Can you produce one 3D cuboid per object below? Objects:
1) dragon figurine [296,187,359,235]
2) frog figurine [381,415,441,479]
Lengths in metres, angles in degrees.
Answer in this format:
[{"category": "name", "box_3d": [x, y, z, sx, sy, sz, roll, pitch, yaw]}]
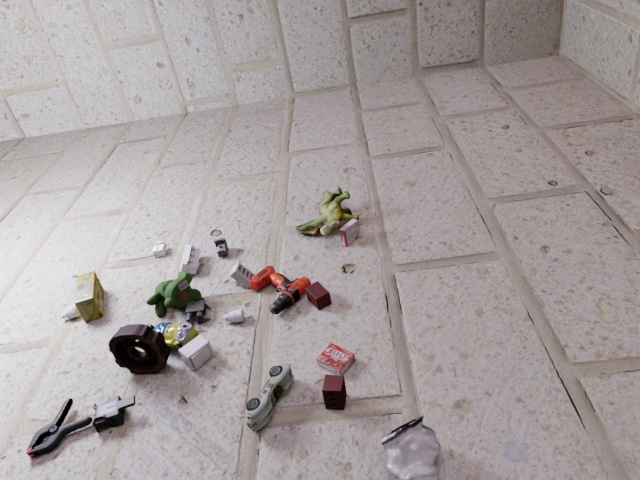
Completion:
[{"category": "dragon figurine", "box_3d": [0.006, -0.105, 2.086, 0.244, 0.120, 0.414, -27, 21, -13]}, {"category": "frog figurine", "box_3d": [0.221, 0.504, 1.177, 0.138, 0.120, 0.161, -19, 70, -26]}]
